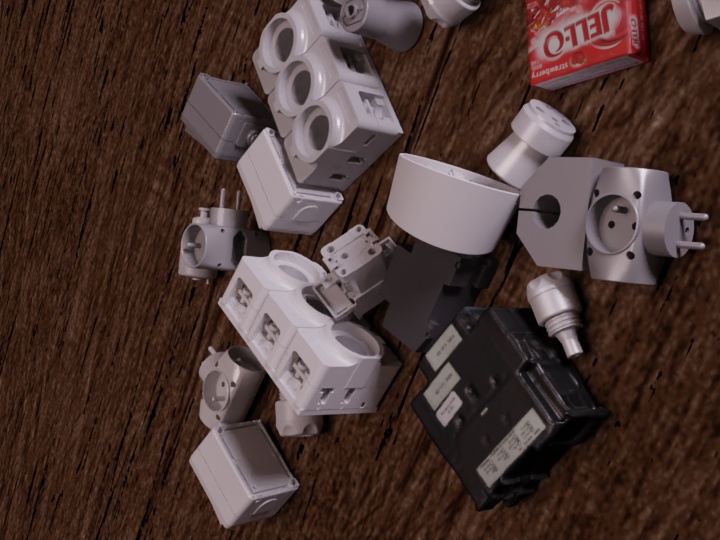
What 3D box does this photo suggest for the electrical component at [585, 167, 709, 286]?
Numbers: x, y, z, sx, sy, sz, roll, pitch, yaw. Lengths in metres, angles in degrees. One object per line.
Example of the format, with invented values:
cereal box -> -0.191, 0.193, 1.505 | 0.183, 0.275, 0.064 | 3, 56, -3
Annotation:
electrical component -> 0.196, -0.028, 0.720 | 0.079, 0.044, 0.077 | 8, 93, 47

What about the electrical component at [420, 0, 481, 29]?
electrical component -> 0.081, -0.226, 0.860 | 0.062, 0.043, 0.043 | -31, 65, 40

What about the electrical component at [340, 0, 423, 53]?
electrical component -> 0.016, -0.213, 0.913 | 0.044, 0.065, 0.044 | -5, 83, 47

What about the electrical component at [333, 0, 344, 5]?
electrical component -> -0.001, -0.279, 0.952 | 0.081, 0.043, 0.043 | -52, 52, 31

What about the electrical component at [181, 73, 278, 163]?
electrical component -> -0.125, -0.141, 1.061 | 0.096, 0.062, 0.061 | 48, 120, 38

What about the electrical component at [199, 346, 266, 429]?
electrical component -> -0.134, 0.107, 1.061 | 0.079, 0.044, 0.077 | 44, 118, 38

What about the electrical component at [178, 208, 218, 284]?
electrical component -> -0.164, -0.025, 1.108 | 0.040, 0.040, 0.078 | 7, 92, 47

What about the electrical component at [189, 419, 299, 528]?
electrical component -> -0.115, 0.188, 1.015 | 0.061, 0.062, 0.096 | -52, 59, 31

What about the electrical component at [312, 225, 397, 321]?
electrical component -> 0.000, 0.000, 0.904 | 0.081, 0.063, 0.042 | -34, 54, -8

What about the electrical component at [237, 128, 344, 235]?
electrical component -> -0.070, -0.084, 0.996 | 0.061, 0.062, 0.096 | -46, 56, 35

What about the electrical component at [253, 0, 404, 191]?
electrical component -> -0.035, -0.160, 0.965 | 0.089, 0.062, 0.150 | -41, 58, 37

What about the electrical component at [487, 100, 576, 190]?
electrical component -> 0.127, -0.092, 0.798 | 0.055, 0.045, 0.045 | -56, 50, 28

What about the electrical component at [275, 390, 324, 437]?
electrical component -> -0.056, 0.120, 0.978 | 0.043, 0.043, 0.062 | -16, 74, 45

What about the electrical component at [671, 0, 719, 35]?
electrical component -> 0.234, -0.179, 0.691 | 0.055, 0.048, 0.066 | -11, 78, 38

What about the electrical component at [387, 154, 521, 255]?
electrical component -> 0.071, -0.056, 0.818 | 0.099, 0.099, 0.064 | 43, 123, 40

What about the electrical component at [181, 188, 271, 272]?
electrical component -> -0.128, -0.039, 1.044 | 0.043, 0.077, 0.079 | 7, 92, 47

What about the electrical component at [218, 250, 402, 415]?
electrical component -> -0.043, 0.052, 0.936 | 0.150, 0.089, 0.061 | 49, 121, 38

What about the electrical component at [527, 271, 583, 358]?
electrical component -> 0.145, 0.034, 0.777 | 0.035, 0.035, 0.061 | -35, 64, 40
